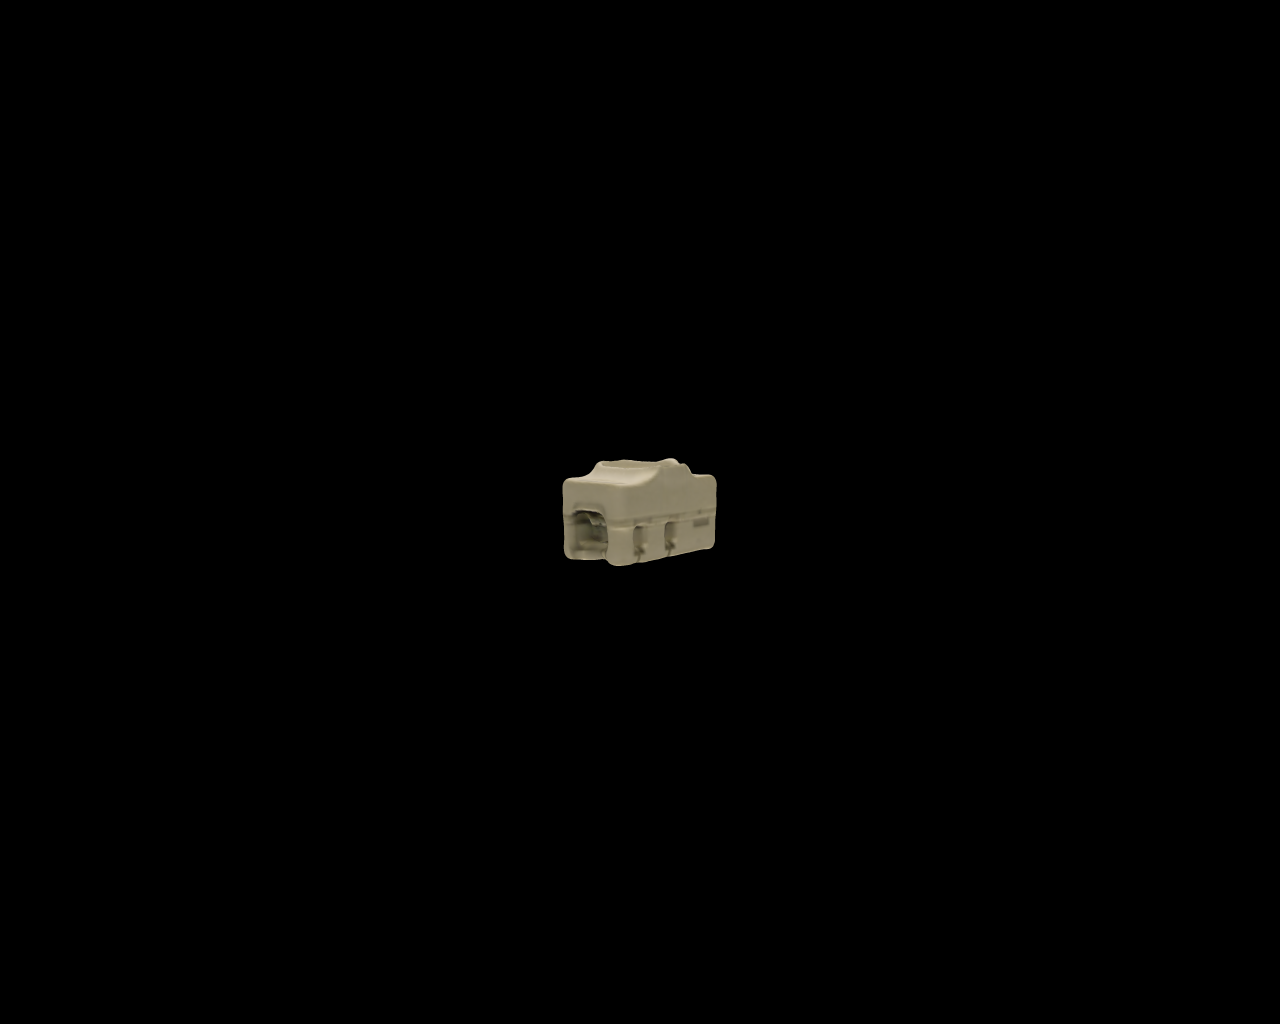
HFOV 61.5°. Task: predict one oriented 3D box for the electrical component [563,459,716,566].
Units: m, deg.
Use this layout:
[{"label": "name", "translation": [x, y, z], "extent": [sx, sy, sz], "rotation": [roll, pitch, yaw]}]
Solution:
[{"label": "electrical component", "translation": [0.001, -0.003, 0.650], "extent": [0.050, 0.055, 0.089], "rotation": [6, 9, 43]}]
